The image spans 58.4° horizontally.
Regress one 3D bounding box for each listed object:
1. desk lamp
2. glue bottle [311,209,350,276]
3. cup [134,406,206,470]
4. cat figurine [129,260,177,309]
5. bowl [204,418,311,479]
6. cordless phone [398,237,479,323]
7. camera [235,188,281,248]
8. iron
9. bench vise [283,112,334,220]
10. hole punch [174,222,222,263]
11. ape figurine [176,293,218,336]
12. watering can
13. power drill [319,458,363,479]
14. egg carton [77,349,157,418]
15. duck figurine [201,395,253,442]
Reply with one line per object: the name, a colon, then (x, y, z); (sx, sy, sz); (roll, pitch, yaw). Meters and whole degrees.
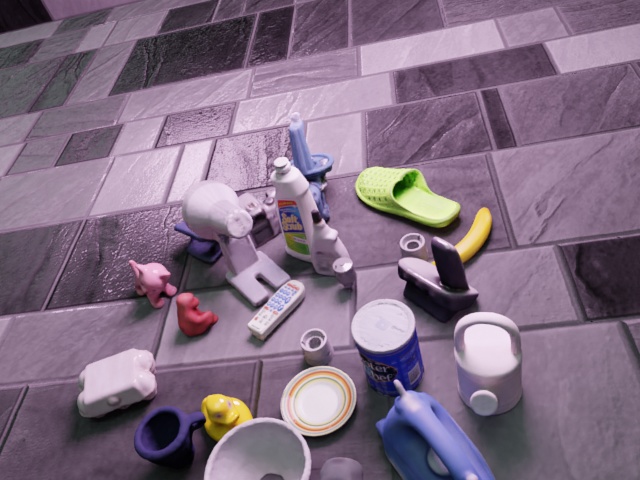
desk lamp: (-0.174, -0.005, 1.175); (0.118, 0.214, 0.202); (-38, 47, -19)
glue bottle: (0.010, 0.004, 1.135); (0.078, 0.173, 0.037); (5, 48, 23)
cup: (-0.233, 0.331, 0.948); (0.118, 0.095, 0.091); (-24, 44, -6)
cat figurine: (-0.363, 0.080, 1.222); (0.127, 0.118, 0.067); (25, 59, 36)
bowl: (-0.088, 0.366, 0.879); (0.167, 0.075, 0.167); (-9, 44, 9)
cordless phone: (0.203, 0.045, 1.023); (0.094, 0.185, 0.147); (-42, 48, -22)
camera: (-0.149, -0.073, 1.317); (0.143, 0.101, 0.136); (-33, 46, -15)
iron: (0.180, 0.311, 0.798); (0.119, 0.142, 0.257); (-31, 45, -13)
bench vise: (-0.021, -0.161, 1.276); (0.121, 0.220, 0.207); (-21, 44, -2)
hole punch: (-0.261, -0.018, 1.306); (0.108, 0.091, 0.101); (21, 56, 34)
ape figurine: (-0.256, 0.142, 1.145); (0.076, 0.092, 0.077); (-34, 46, -15)
watering can: (0.255, 0.181, 0.863); (0.101, 0.194, 0.172); (-14, 44, 4)
power drill: (0.034, 0.404, 0.705); (0.075, 0.209, 0.229); (-8, 45, 11)
egg carton: (-0.380, 0.271, 1.074); (0.150, 0.069, 0.107); (-21, 44, -2)
duck figurine: (-0.167, 0.292, 0.971); (0.104, 0.086, 0.078); (23, 57, 35)
